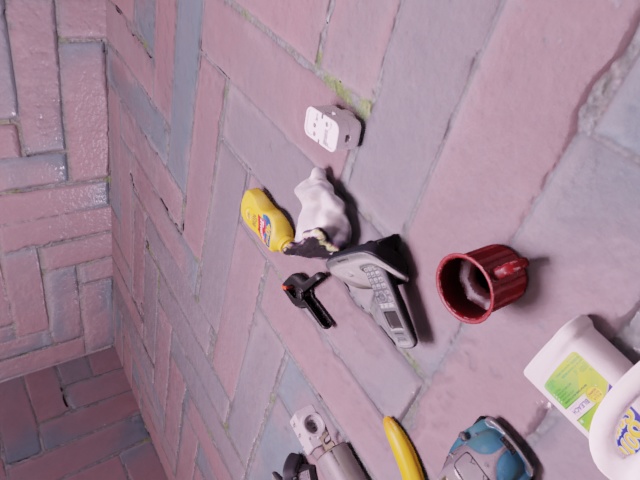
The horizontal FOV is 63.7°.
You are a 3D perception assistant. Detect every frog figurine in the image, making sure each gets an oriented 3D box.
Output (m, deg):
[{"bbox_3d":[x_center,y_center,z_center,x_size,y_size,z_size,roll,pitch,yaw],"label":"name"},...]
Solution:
[{"bbox_3d":[0.003,-0.049,0.965,0.134,0.122,0.163,121,163,-58],"label":"frog figurine"}]

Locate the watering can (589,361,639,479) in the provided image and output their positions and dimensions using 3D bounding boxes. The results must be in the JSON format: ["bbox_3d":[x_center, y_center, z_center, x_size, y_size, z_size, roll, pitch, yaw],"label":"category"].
[{"bbox_3d":[0.331,0.237,0.448,0.345,0.103,0.227,-50,61,10],"label":"watering can"}]
